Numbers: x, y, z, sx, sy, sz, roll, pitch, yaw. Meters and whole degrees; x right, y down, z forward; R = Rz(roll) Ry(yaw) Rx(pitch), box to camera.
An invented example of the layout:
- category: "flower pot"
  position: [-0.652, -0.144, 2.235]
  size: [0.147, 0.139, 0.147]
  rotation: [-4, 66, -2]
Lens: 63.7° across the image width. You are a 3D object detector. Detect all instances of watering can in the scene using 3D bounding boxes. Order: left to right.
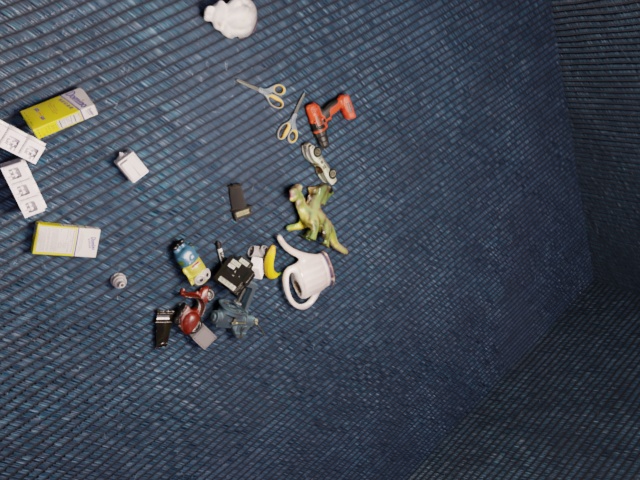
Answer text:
- category: "watering can"
  position: [-0.055, 0.109, 2.036]
  size: [0.226, 0.105, 0.342]
  rotation: [-23, 115, -29]

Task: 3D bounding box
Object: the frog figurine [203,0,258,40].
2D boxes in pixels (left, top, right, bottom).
- category: "frog figurine"
  position: [-0.284, -0.722, 1.652]
  size: [0.159, 0.124, 0.135]
  rotation: [5, 120, -47]

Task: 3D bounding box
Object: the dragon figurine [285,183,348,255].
- category: "dragon figurine"
  position: [0.006, -0.102, 2.035]
  size: [0.406, 0.122, 0.244]
  rotation: [24, 81, -45]
